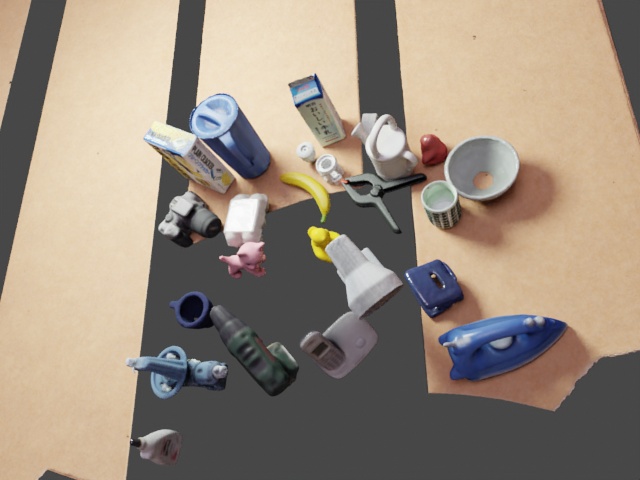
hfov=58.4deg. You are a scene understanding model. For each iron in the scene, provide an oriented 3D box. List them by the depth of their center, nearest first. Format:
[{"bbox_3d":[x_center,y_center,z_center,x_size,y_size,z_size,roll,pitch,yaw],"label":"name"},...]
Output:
[{"bbox_3d":[0.365,0.191,1.140,0.258,0.142,0.118,-21,62,11],"label":"iron"}]

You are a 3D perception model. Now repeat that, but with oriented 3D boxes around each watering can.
[{"bbox_3d":[0.153,-0.226,1.374,0.172,0.194,0.101,7,70,23],"label":"watering can"}]

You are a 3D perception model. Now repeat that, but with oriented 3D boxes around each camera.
[{"bbox_3d":[-0.344,-0.049,1.536,0.136,0.101,0.143,28,79,28],"label":"camera"}]

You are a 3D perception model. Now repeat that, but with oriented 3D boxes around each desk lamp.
[{"bbox_3d":[0.094,0.084,1.247,0.118,0.214,0.202,-38,60,1],"label":"desk lamp"}]

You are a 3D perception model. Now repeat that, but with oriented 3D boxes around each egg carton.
[{"bbox_3d":[-0.190,-0.052,1.498,0.107,0.070,0.150,-1,67,20],"label":"egg carton"}]

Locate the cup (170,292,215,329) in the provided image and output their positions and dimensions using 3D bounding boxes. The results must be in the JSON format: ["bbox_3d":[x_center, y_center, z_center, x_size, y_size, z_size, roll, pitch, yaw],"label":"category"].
[{"bbox_3d":[-0.308,0.182,1.424,0.117,0.095,0.092,9,71,24],"label":"cup"}]

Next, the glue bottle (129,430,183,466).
[{"bbox_3d":[-0.370,0.460,1.279,0.037,0.173,0.078,-3,66,20],"label":"glue bottle"}]

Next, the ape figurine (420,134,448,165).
[{"bbox_3d":[0.267,-0.227,1.390,0.076,0.092,0.078,22,77,27],"label":"ape figurine"}]

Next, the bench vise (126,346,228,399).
[{"bbox_3d":[-0.323,0.288,1.310,0.207,0.220,0.121,-22,61,10],"label":"bench vise"}]

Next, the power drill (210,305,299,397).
[{"bbox_3d":[-0.134,0.252,1.262,0.075,0.209,0.229,-45,60,-2],"label":"power drill"}]

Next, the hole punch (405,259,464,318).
[{"bbox_3d":[0.250,0.098,1.254,0.101,0.091,0.108,-33,60,4],"label":"hole punch"}]

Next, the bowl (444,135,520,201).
[{"bbox_3d":[0.377,-0.155,1.327,0.167,0.075,0.167,-8,65,17],"label":"bowl"}]

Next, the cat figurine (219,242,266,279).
[{"bbox_3d":[-0.187,0.045,1.426,0.127,0.118,0.067,-7,65,18],"label":"cat figurine"}]

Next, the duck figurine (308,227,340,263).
[{"bbox_3d":[0.013,0.005,1.387,0.104,0.086,0.077,38,84,30],"label":"duck figurine"}]

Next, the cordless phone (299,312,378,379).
[{"bbox_3d":[0.037,0.213,1.228,0.147,0.185,0.094,-47,60,-4],"label":"cordless phone"}]
